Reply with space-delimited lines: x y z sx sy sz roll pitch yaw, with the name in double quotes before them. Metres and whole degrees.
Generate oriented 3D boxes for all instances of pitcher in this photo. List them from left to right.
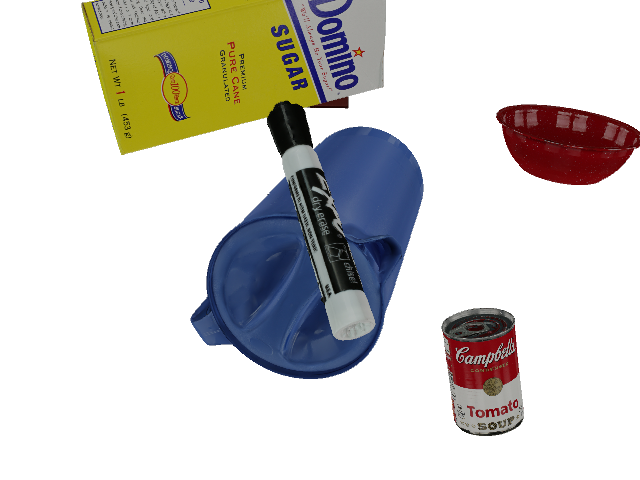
"pitcher" 0.001 -0.001 0.864 0.149 0.145 0.242 17 28 8

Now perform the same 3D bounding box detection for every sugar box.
"sugar box" -0.048 -0.117 0.652 0.176 0.048 0.093 -14 -39 -8

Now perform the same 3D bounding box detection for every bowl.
"bowl" 0.270 -0.102 1.177 0.162 0.055 0.162 6 23 -3

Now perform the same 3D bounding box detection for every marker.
"marker" -0.002 -0.013 0.479 0.020 0.121 0.020 -14 -28 -8

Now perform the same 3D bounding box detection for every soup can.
"soup can" 0.153 0.123 1.004 0.068 0.102 0.068 -8 19 3

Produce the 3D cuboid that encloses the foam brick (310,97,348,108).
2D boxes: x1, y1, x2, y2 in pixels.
"foam brick" -0.013 -0.168 1.139 0.078 0.051 0.053 -2 12 -19
